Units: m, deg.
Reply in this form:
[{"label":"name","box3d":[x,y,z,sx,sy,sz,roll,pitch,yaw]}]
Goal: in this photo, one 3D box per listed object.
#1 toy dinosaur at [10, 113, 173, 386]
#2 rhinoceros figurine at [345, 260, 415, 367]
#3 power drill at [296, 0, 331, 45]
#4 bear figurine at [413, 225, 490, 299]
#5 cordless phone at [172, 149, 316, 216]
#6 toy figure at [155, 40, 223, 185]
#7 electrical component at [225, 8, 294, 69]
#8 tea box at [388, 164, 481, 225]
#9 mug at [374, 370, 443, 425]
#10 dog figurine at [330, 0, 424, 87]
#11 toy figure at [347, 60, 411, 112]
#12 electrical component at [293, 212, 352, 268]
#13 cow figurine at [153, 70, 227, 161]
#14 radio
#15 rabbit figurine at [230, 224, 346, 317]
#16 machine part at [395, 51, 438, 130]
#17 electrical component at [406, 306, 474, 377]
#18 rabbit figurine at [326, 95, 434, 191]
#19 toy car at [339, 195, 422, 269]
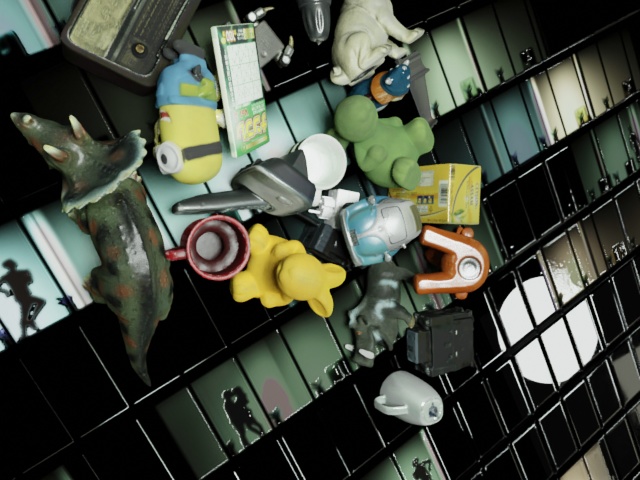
[{"label":"toy dinosaur","box3d":[-0.251,0.020,0.693,0.131,0.192,0.404,-21,101,-21]},{"label":"rhinoceros figurine","box3d":[0.102,0.126,0.932,0.112,0.073,0.190,14,87,-27]},{"label":"power drill","box3d":[-0.058,-0.426,0.791,0.207,0.086,0.232,1,88,-43]},{"label":"bear figurine","box3d":[0.221,0.029,0.943,0.132,0.196,0.120,7,98,0]},{"label":"cordless phone","box3d":[-0.114,-0.068,0.774,0.184,0.147,0.088,-12,91,-28]},{"label":"toy figure","box3d":[-0.172,-0.164,0.710,0.089,0.082,0.180,2,91,-11]},{"label":"electrical component","box3d":[-0.089,-0.306,0.828,0.078,0.045,0.102,-41,109,-19]},{"label":"tea box","box3d":[0.187,-0.075,0.906,0.068,0.170,0.098,0,95,-26]},{"label":"mug","box3d":[0.157,0.284,0.949,0.109,0.107,0.080,0,92,-28]},{"label":"dog figurine","box3d":[0.050,-0.366,0.874,0.172,0.121,0.190,-36,94,-23]},{"label":"toy figure","box3d":[0.100,-0.241,0.861,0.058,0.155,0.064,24,80,-25]},{"label":"electrical component","box3d":[-0.002,-0.003,0.873,0.119,0.075,0.047,30,81,-29]},{"label":"cow figurine","box3d":[-0.182,-0.185,0.783,0.098,0.068,0.167,16,86,-19]},{"label":"radio","box3d":[-0.243,-0.323,0.738,0.131,0.073,0.229,28,82,-24]},{"label":"rabbit figurine","box3d":[-0.043,0.059,0.805,0.162,0.173,0.122,28,78,-20]},{"label":"machine part","box3d":[0.172,-0.258,0.946,0.084,0.039,0.138,-40,119,-44]},{"label":"electrical component","box3d":[0.223,0.189,1.002,0.134,0.058,0.114,-6,94,-25]},{"label":"rabbit figurine","box3d":[0.080,-0.173,0.858,0.170,0.159,0.121,39,74,-42]},{"label":"toy car","box3d":[0.109,-0.021,0.852,0.161,0.103,0.109,-18,95,-53]}]
